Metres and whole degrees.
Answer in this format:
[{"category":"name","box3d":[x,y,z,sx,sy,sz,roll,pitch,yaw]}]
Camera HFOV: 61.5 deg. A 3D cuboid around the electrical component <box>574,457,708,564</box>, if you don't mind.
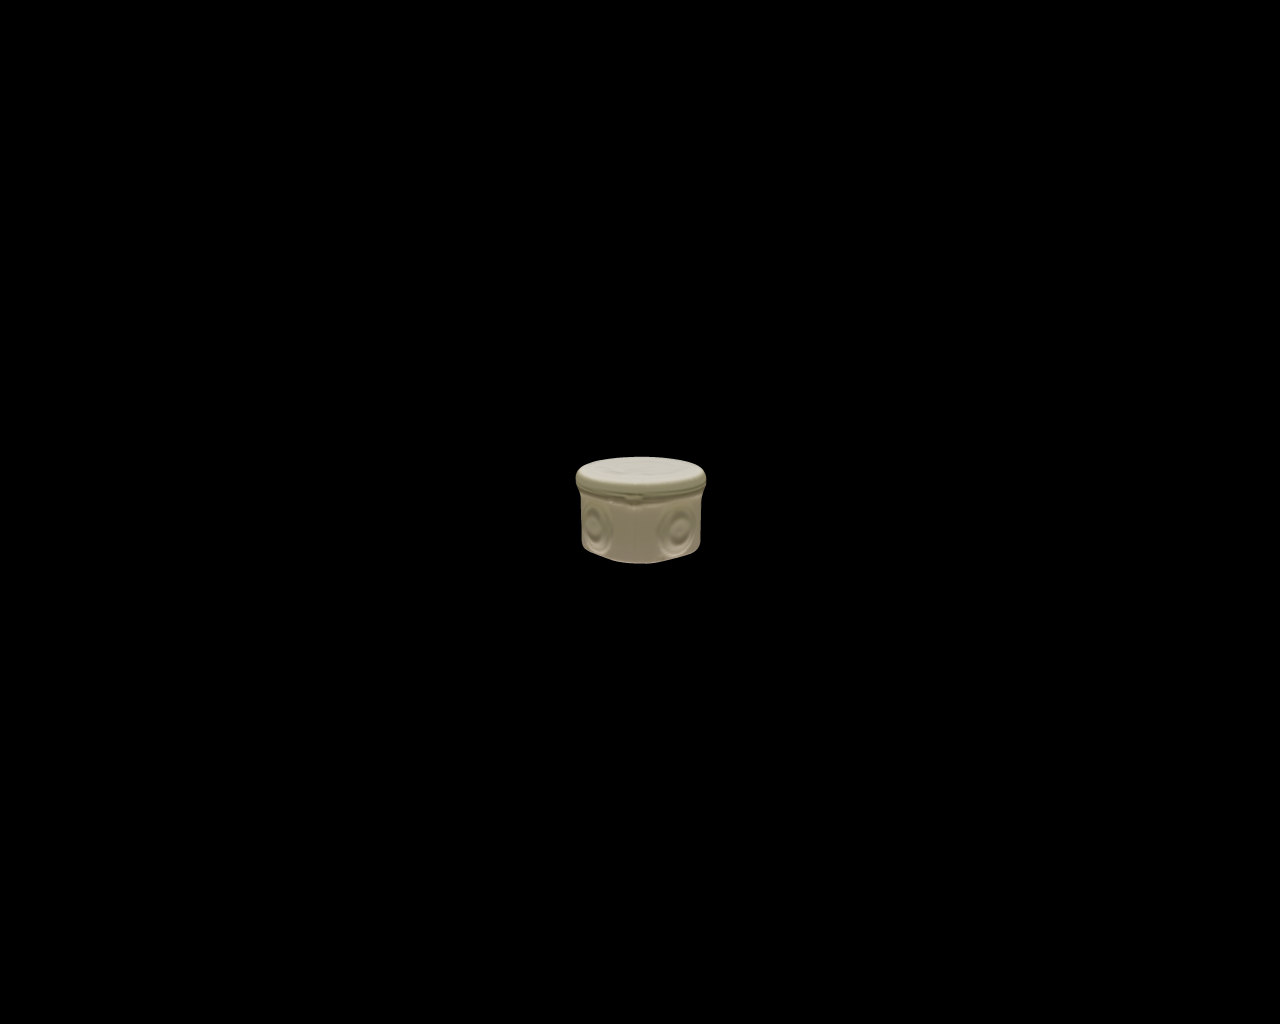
[{"category":"electrical component","box3d":[0.001,-0.003,0.650,0.080,0.051,0.080,0,14,0]}]
